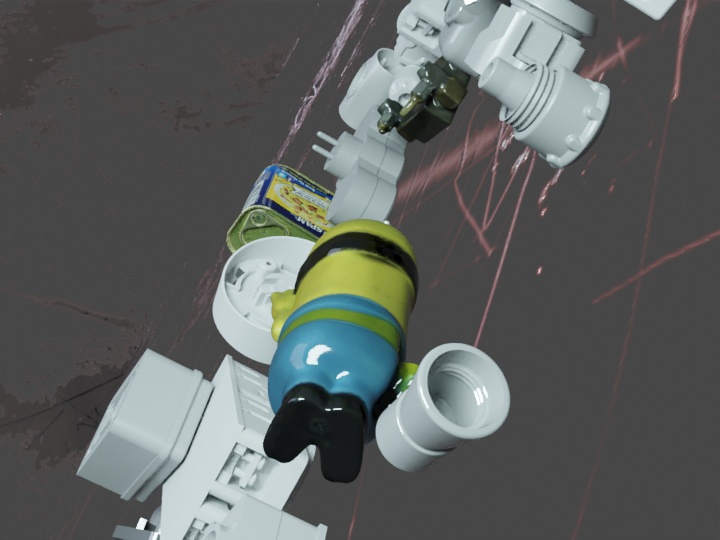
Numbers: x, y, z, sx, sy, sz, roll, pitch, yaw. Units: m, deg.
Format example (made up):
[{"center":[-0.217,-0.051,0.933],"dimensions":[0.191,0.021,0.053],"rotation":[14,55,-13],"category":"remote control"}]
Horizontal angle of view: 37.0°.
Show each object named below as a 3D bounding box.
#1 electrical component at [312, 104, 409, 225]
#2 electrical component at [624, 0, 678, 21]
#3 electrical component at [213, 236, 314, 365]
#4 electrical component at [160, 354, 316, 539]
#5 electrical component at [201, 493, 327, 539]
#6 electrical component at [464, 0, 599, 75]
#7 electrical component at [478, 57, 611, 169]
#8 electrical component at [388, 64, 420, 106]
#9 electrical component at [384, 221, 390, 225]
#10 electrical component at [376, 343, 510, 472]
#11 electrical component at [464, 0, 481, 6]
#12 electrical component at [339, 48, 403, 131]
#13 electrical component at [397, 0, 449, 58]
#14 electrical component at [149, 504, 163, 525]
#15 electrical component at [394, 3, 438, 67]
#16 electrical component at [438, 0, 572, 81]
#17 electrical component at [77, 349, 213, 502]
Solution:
[{"center":[-0.006,-0.091,0.902],"dimensions":[0.052,0.074,0.138],"rotation":[-50,17,42],"category":"electrical component"},{"center":[0.128,-0.178,0.534],"dimensions":[0.047,0.083,0.075],"rotation":[-53,16,37],"category":"electrical component"},{"center":[-0.063,0.023,0.838],"dimensions":[0.099,0.099,0.064],"rotation":[-77,14,-50],"category":"electrical component"},{"center":[-0.090,0.140,0.768],"dimensions":[0.105,0.060,0.186],"rotation":[-61,12,4],"category":"electrical component"},{"center":[-0.082,0.222,0.563],"dimensions":[0.105,0.060,0.186],"rotation":[-53,15,35],"category":"electrical component"},{"center":[0.098,-0.129,0.610],"dimensions":[0.057,0.058,0.078],"rotation":[-61,12,15],"category":"electrical component"},{"center":[0.089,-0.083,0.533],"dimensions":[0.048,0.062,0.048],"rotation":[-57,13,21],"category":"electrical component"},{"center":[0.045,-0.163,0.946],"dimensions":[0.035,0.035,0.061],"rotation":[-52,14,36],"category":"electrical component"},{"center":[0.000,0.000,0.744],"dimensions":[0.075,0.047,0.083],"rotation":[-57,13,21],"category":"electrical component"},{"center":[0.034,0.066,0.486],"dimensions":[0.065,0.044,0.044],"rotation":[-52,15,54],"category":"electrical component"},{"center":[0.107,-0.214,0.627],"dimensions":[0.121,0.078,0.063],"rotation":[-20,0,21],"category":"electrical component"},{"center":[0.018,-0.190,1.086],"dimensions":[0.077,0.044,0.079],"rotation":[-51,17,40],"category":"electrical component"},{"center":[0.079,-0.227,0.899],"dimensions":[0.089,0.056,0.050],"rotation":[-67,13,-22],"category":"electrical component"},{"center":[-0.149,0.223,0.868],"dimensions":[0.077,0.043,0.079],"rotation":[-34,30,64],"category":"electrical component"},{"center":[0.058,-0.216,0.985],"dimensions":[0.066,0.048,0.055],"rotation":[-53,23,36],"category":"electrical component"},{"center":[0.095,-0.173,0.710],"dimensions":[0.095,0.059,0.053],"rotation":[-57,13,20],"category":"electrical component"},{"center":[-0.166,0.122,0.829],"dimensions":[0.113,0.057,0.078],"rotation":[-47,19,49],"category":"electrical component"}]
